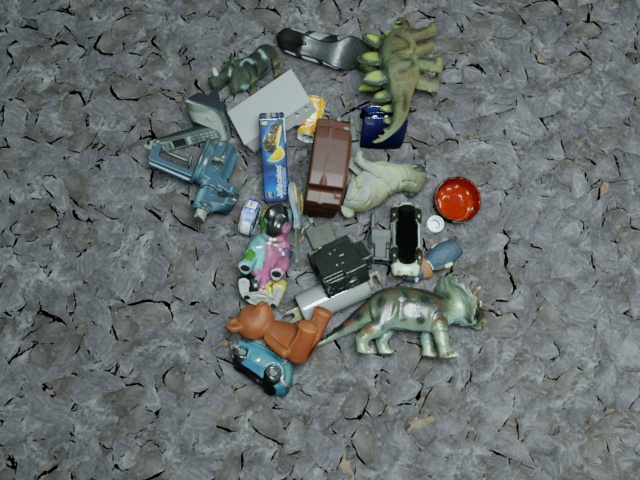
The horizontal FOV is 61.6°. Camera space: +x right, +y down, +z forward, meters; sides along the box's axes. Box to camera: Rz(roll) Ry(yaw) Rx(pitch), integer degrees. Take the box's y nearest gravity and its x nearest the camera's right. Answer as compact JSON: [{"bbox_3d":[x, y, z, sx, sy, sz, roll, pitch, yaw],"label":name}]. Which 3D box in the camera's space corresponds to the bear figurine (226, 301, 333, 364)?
[{"bbox_3d":[-0.092,0.178,1.163,0.196,0.120,0.131,30,114,16],"label":"bear figurine"}]

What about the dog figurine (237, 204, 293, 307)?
[{"bbox_3d":[-0.114,0.024,1.253,0.109,0.191,0.219,10,45,3],"label":"dog figurine"}]

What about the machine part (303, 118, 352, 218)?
[{"bbox_3d":[0.017,-0.160,1.235,0.087,0.201,0.201,7,79,-3],"label":"machine part"}]

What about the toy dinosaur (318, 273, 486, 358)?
[{"bbox_3d":[0.193,0.169,1.220,0.405,0.131,0.192,4,75,1],"label":"toy dinosaur"}]

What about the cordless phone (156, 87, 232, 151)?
[{"bbox_3d":[-0.308,-0.274,1.272,0.184,0.146,0.089,-20,73,-8],"label":"cordless phone"}]

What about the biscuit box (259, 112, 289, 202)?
[{"bbox_3d":[-0.107,-0.191,1.257,0.059,0.063,0.202,-4,115,-4],"label":"biscuit box"}]

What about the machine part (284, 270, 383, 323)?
[{"bbox_3d":[0.031,0.129,1.245,0.243,0.079,0.079,-24,81,-5],"label":"machine part"}]

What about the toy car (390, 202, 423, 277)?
[{"bbox_3d":[0.202,-0.005,1.268,0.074,0.056,0.202,3,57,4],"label":"toy car"}]

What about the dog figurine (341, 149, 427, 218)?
[{"bbox_3d":[0.154,-0.116,1.279,0.191,0.121,0.172,16,92,-7],"label":"dog figurine"}]

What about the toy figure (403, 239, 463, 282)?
[{"bbox_3d":[0.265,0.055,1.276,0.154,0.064,0.057,-31,121,-2],"label":"toy figure"}]

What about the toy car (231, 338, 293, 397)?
[{"bbox_3d":[-0.119,0.272,1.210,0.162,0.109,0.103,32,57,15],"label":"toy car"}]

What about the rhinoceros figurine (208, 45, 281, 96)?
[{"bbox_3d":[-0.187,-0.424,1.342,0.190,0.073,0.112,-33,84,-7],"label":"rhinoceros figurine"}]

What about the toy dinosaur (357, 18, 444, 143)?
[{"bbox_3d":[0.187,-0.397,1.271,0.199,0.104,0.471,-1,52,5],"label":"toy dinosaur"}]

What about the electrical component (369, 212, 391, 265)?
[{"bbox_3d":[0.140,-0.004,1.276,0.048,0.075,0.119,5,77,0],"label":"electrical component"}]

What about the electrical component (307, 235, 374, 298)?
[{"bbox_3d":[0.052,0.054,1.217,0.134,0.058,0.115,-26,46,-8],"label":"electrical component"}]

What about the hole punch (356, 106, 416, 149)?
[{"bbox_3d":[0.154,-0.275,1.309,0.142,0.116,0.092,4,87,-1],"label":"hole punch"}]

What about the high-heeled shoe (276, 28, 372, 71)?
[{"bbox_3d":[0.014,-0.491,1.381,0.249,0.145,0.086,4,110,-28],"label":"high-heeled shoe"}]

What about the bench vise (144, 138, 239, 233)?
[{"bbox_3d":[-0.302,-0.156,1.255,0.240,0.129,0.223,23,71,-15],"label":"bench vise"}]

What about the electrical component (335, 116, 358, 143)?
[{"bbox_3d":[0.064,-0.264,1.346,0.063,0.021,0.094,-3,79,-3],"label":"electrical component"}]

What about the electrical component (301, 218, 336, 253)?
[{"bbox_3d":[-0.002,-0.005,1.284,0.078,0.045,0.102,-16,81,-3],"label":"electrical component"}]
